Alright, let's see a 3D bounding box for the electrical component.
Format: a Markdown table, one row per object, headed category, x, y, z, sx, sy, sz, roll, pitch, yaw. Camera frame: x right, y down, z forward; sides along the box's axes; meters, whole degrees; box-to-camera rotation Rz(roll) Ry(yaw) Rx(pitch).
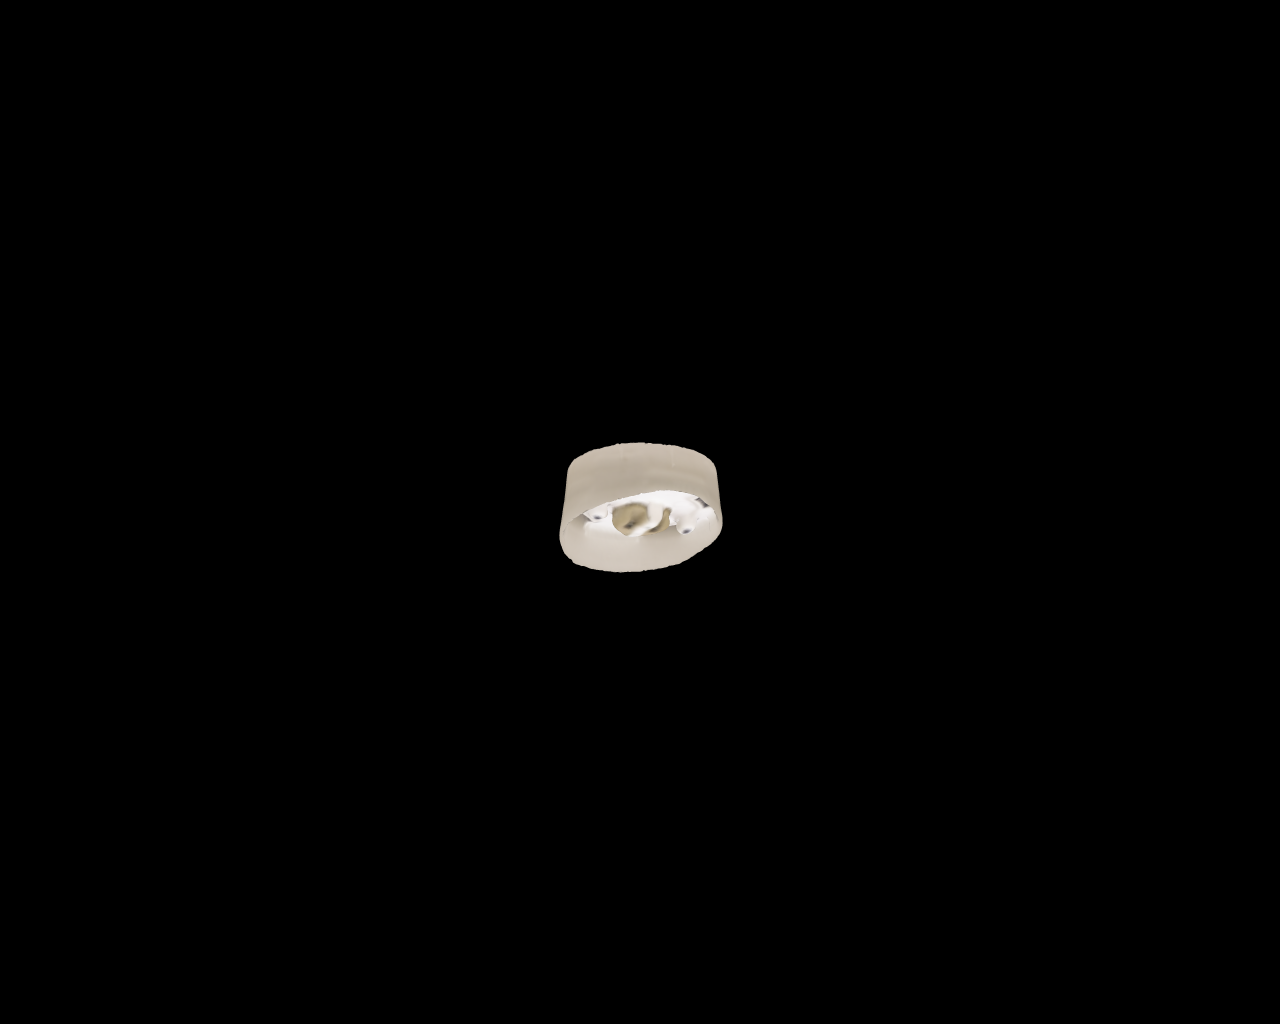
| category | x | y | z | sx | sy | sz | roll | pitch | yaw |
| --- | --- | --- | --- | --- | --- | --- | --- | --- | --- |
| electrical component | 0.001 | -0.003 | 0.650 | 0.099 | 0.064 | 0.099 | 0 | -18 | 0 |
